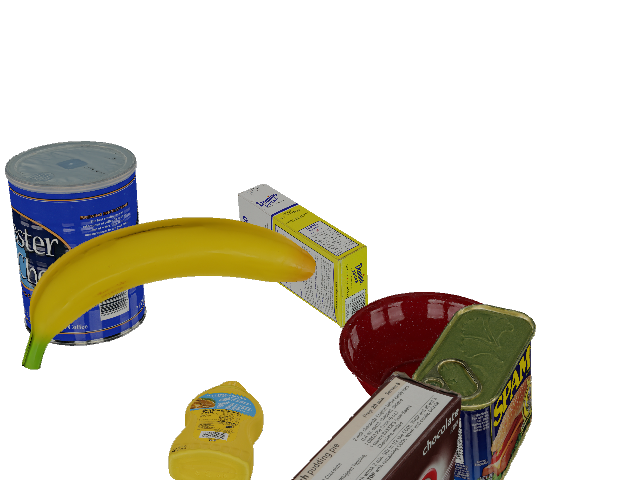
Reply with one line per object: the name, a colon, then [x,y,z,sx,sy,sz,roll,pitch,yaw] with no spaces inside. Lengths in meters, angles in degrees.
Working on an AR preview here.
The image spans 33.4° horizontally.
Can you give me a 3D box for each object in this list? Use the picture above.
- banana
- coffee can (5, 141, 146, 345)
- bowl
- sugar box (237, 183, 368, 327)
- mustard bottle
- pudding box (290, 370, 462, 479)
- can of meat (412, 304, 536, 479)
banana: [-0.100,0.019,0.674,0.197,0.069,0.037,-17,34,-14]
coffee can: [-0.199,0.001,0.878,0.103,0.140,0.103,0,25,0]
bowl: [0.097,0.111,0.944,0.162,0.055,0.162,0,32,0]
sugar box: [-0.020,0.013,1.171,0.048,0.093,0.176,-25,41,-29]
mustard bottle: [-0.119,0.225,1.295,0.096,0.058,0.191,3,23,4]
pudding box: [0.018,0.123,0.455,0.039,0.090,0.113,19,36,26]
can of meat: [0.104,0.106,0.706,0.058,0.084,0.102,11,36,27]
